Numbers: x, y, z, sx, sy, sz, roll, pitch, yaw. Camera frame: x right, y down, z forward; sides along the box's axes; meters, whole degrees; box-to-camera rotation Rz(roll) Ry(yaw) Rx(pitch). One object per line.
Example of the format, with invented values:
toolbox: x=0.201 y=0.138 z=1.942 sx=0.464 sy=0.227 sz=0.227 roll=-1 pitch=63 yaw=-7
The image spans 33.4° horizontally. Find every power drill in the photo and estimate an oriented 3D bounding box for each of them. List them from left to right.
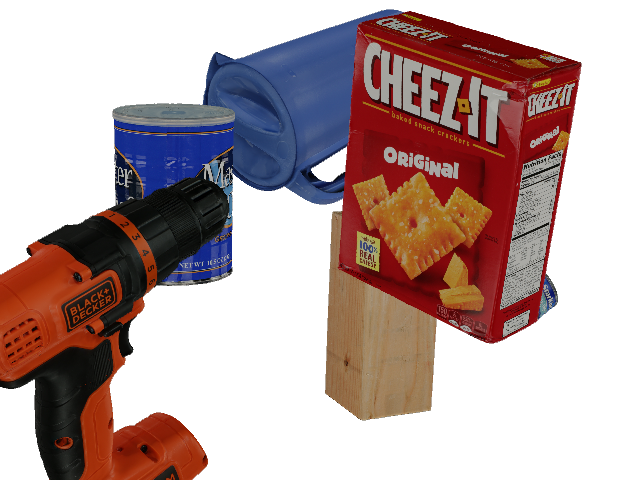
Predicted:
power drill: x=-0.116 y=0.071 z=0.623 sx=0.057 sy=0.188 sz=0.184 roll=22 pitch=41 yaw=38

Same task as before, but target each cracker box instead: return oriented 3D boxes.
cracker box: x=0.097 y=-0.049 z=0.818 sx=0.071 sy=0.214 sz=0.164 roll=-22 pitch=36 yaw=-40

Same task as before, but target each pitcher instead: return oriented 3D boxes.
pitcher: x=0.014 y=-0.146 z=1.096 sx=0.145 sy=0.149 sz=0.242 roll=16 pitch=35 yaw=42

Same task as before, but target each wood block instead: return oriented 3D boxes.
wood block: x=0.065 y=0.075 z=1.144 sx=0.090 sy=0.206 sz=0.091 roll=-4 pitch=14 yaw=-26

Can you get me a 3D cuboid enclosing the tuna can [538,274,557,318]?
tuna can: x=0.242 y=0.055 z=1.280 sx=0.033 sy=0.086 sz=0.086 roll=-37 pitch=11 yaw=-15

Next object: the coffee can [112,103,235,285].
coffee can: x=-0.125 y=-0.042 z=0.916 sx=0.103 sy=0.140 sz=0.103 roll=2 pitch=14 yaw=-1
